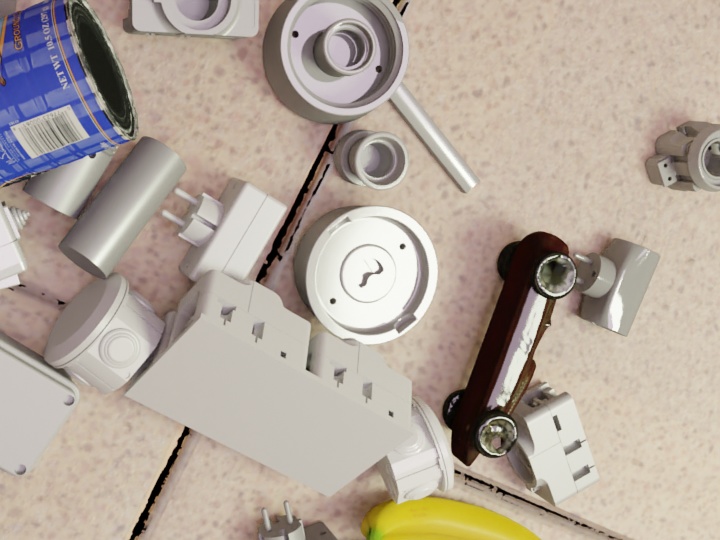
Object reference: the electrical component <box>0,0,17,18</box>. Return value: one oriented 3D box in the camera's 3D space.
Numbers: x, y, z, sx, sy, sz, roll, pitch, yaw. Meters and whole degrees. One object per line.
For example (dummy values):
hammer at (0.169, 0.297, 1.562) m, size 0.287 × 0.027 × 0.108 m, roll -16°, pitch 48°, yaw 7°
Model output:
electrical component at (-0.282, -0.193, 0.719) m, size 0.099 × 0.064 × 0.099 m, roll 1°, pitch 85°, yaw -16°

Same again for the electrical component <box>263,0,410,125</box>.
electrical component at (-0.015, -0.164, 0.806) m, size 0.108 × 0.060 × 0.108 m, roll -2°, pitch 96°, yaw -15°

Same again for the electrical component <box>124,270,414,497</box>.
electrical component at (-0.064, 0.085, 0.808) m, size 0.186 × 0.060 × 0.105 m, roll 31°, pitch 127°, yaw -22°

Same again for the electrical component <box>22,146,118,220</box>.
electrical component at (-0.201, -0.082, 0.766) m, size 0.043 × 0.043 × 0.081 m, roll 30°, pitch 88°, yaw -22°

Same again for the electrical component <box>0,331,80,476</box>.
electrical component at (-0.266, 0.086, 0.763) m, size 0.113 × 0.057 × 0.078 m, roll 36°, pitch 86°, yaw -22°

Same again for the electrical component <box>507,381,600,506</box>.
electrical component at (0.162, 0.153, 0.938) m, size 0.056 × 0.050 × 0.089 m, roll -26°, pitch 107°, yaw -15°

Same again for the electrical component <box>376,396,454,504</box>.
electrical component at (0.041, 0.147, 0.877) m, size 0.051 × 0.080 × 0.080 m, roll -19°, pitch 105°, yaw -11°

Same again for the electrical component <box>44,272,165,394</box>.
electrical component at (-0.185, 0.046, 0.775) m, size 0.051 × 0.080 × 0.080 m, roll 43°, pitch 83°, yaw -26°

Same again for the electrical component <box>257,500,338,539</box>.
electrical component at (-0.062, 0.223, 0.868) m, size 0.083 × 0.047 × 0.075 m, roll -15°, pitch 104°, yaw -18°

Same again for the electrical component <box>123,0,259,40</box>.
electrical component at (-0.121, -0.193, 0.770) m, size 0.089 × 0.056 × 0.050 m, roll -1°, pitch 100°, yaw -20°

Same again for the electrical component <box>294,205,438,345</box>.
electrical component at (0.000, 0.000, 0.846) m, size 0.108 × 0.060 × 0.108 m, roll -3°, pitch 100°, yaw -20°

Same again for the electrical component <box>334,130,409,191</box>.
electrical component at (0.008, -0.086, 0.837) m, size 0.045 × 0.055 × 0.045 m, roll -4°, pitch 100°, yaw -20°

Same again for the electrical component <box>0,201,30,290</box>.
electrical component at (-0.271, -0.013, 0.741) m, size 0.096 × 0.062 × 0.061 m, roll -24°, pitch 106°, yaw -15°

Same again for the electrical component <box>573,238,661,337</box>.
electrical component at (0.213, 0.009, 0.937) m, size 0.079 × 0.043 × 0.077 m, roll 22°, pitch 91°, yaw -22°

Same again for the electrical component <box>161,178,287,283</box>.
electrical component at (-0.112, -0.033, 0.806) m, size 0.076 × 0.047 × 0.083 m, roll 31°, pitch 87°, yaw -22°

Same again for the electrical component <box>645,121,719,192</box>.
electrical component at (0.301, -0.099, 0.944) m, size 0.078 × 0.057 × 0.058 m, roll -27°, pitch 107°, yaw -14°
